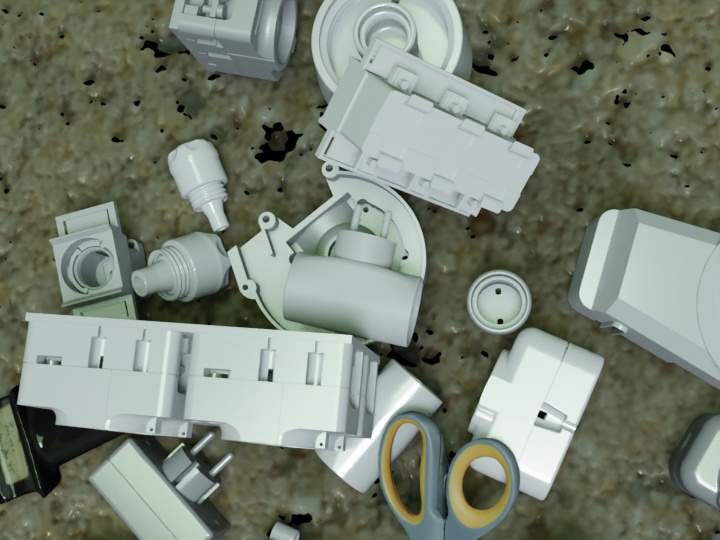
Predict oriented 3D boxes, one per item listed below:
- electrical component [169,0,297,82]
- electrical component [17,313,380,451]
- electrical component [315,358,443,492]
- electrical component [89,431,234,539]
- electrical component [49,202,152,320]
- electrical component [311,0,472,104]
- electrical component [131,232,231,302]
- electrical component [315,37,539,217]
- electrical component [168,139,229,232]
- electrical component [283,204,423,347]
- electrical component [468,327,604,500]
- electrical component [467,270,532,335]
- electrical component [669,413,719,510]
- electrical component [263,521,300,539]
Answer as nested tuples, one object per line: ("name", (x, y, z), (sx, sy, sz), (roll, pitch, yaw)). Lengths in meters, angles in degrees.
("electrical component", (-0.068, -0.212, 0.716), (0.062, 0.089, 0.150), (11, 84, 9))
("electrical component", (-0.090, 0.068, 0.631), (0.186, 0.105, 0.060), (3, 80, 10))
("electrical component", (-0.002, 0.088, 0.692), (0.079, 0.043, 0.077), (41, 89, 11))
("electrical component", (-0.116, 0.138, 0.698), (0.076, 0.047, 0.083), (-44, 80, 0))
("electrical component", (-0.170, 0.001, 0.715), (0.042, 0.064, 0.081), (-14, 81, 7))
("electrical component", (0.019, -0.147, 0.710), (0.108, 0.060, 0.108), (-1, 83, 7))
("electrical component", (-0.119, 0.001, 0.707), (0.062, 0.043, 0.043), (-20, 77, -40))
("electrical component", (0.045, -0.080, 0.660), (0.121, 0.063, 0.078), (18, 107, -33))
("electrical component", (-0.105, -0.056, 0.729), (0.035, 0.035, 0.061), (-24, 83, 4))
("electrical component", (0.000, 0.000, 0.653), (0.077, 0.043, 0.079), (12, 84, 9))
("electrical component", (0.106, 0.087, 0.672), (0.059, 0.054, 0.095), (24, 86, 10))
("electrical component", (0.089, 0.022, 0.686), (0.040, 0.046, 0.040), (-1, 83, 7))
("electrical component", (0.240, 0.128, 0.646), (0.095, 0.059, 0.053), (30, 88, 10))
("electrical component", (-0.039, 0.201, 0.682), (0.055, 0.048, 0.066), (20, 86, 17))
